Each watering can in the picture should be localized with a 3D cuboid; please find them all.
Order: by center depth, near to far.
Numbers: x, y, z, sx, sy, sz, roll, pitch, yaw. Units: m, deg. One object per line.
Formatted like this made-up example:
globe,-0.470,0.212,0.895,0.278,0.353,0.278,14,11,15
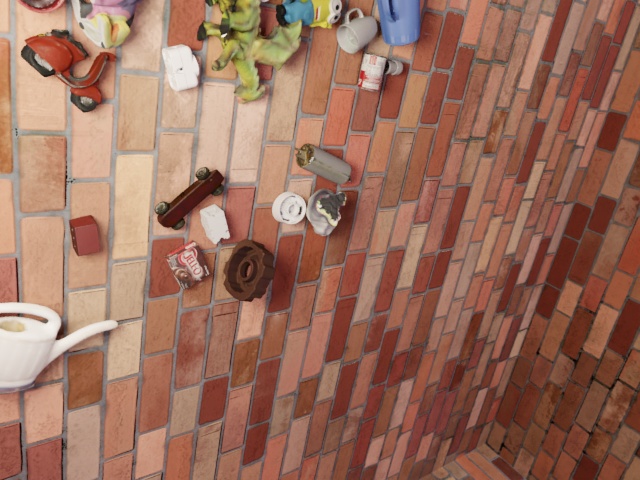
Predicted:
watering can,-0.679,0.258,1.222,0.345,0.223,0.105,18,12,-43

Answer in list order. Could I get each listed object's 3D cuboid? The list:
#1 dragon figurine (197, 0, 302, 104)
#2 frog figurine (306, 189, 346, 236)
dragon figurine,-0.147,-0.511,1.228,0.243,0.403,0.124,-2,37,-42
frog figurine,0.005,-0.081,1.602,0.122,0.139,0.157,5,-19,-20
